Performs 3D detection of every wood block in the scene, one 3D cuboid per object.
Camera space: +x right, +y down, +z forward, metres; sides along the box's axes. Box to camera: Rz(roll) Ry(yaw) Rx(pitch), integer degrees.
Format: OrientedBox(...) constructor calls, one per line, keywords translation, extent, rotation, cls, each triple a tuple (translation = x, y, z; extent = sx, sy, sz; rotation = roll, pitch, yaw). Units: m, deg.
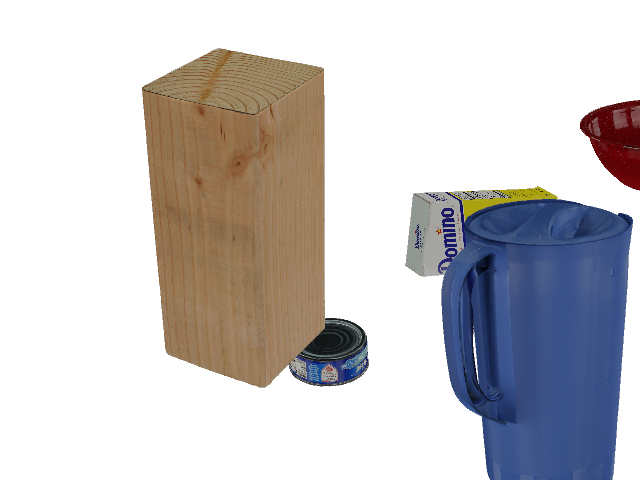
OrientedBox(translation=(-0.056, -0.015, 0.740), extent=(0.090, 0.206, 0.090), rotation=(16, 33, 26), cls="wood block")

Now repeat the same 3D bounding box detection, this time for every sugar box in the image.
OrientedBox(translation=(0.190, -0.011, 1.258), extent=(0.176, 0.093, 0.048), rotation=(-5, 21, -25), cls="sugar box")

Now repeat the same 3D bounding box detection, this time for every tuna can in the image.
OrientedBox(translation=(0.008, 0.117, 1.134), extent=(0.086, 0.034, 0.086), rotation=(-3, 27, 1), cls="tuna can")

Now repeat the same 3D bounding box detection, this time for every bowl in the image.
OrientedBox(translation=(0.319, -0.083, 0.974), extent=(0.162, 0.055, 0.162), rotation=(-5, 23, 2), cls="bowl")

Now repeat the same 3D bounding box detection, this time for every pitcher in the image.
OrientedBox(translation=(0.181, 0.095, 0.887), extent=(0.149, 0.243, 0.145), rotation=(-1, 17, 10), cls="pitcher")
